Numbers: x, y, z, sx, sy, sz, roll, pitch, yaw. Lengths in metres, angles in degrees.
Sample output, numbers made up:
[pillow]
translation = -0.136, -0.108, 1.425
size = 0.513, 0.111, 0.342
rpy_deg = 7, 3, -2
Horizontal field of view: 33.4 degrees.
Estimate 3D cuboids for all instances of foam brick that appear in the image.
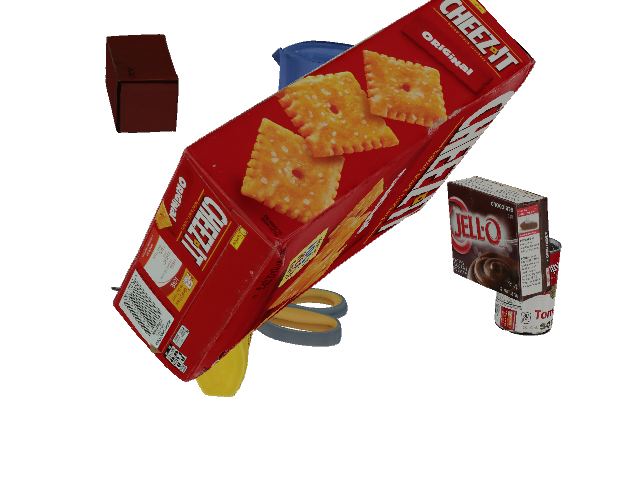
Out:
[foam brick]
translation = -0.153, -0.135, 0.913
size = 0.053, 0.051, 0.078
rpy_deg = -4, 41, -16

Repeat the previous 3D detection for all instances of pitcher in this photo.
[pitcher]
translation = 0.011, -0.133, 1.405
size = 0.144, 0.243, 0.149
rpy_deg = -2, 24, -19

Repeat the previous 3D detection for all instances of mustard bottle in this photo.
[mustard bottle]
translation = -0.097, 0.081, 1.172
size = 0.058, 0.096, 0.191
rpy_deg = 2, 28, 4

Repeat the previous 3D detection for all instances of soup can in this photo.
[soup can]
translation = 0.237, 0.050, 1.227
size = 0.068, 0.102, 0.068
rpy_deg = 2, 18, -1

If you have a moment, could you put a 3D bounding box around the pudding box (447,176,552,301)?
[pudding box]
translation = 0.159, -0.004, 0.958
size = 0.039, 0.090, 0.114
rpy_deg = -15, 18, -24

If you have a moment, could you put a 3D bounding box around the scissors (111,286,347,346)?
[scissors]
translation = -0.065, 0.049, 0.886
size = 0.202, 0.016, 0.096
rpy_deg = 14, 23, 27

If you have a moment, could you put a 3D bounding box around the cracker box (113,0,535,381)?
[cracker box]
translation = 0.002, -0.029, 0.585
size = 0.213, 0.072, 0.164
rpy_deg = -35, -11, -35
